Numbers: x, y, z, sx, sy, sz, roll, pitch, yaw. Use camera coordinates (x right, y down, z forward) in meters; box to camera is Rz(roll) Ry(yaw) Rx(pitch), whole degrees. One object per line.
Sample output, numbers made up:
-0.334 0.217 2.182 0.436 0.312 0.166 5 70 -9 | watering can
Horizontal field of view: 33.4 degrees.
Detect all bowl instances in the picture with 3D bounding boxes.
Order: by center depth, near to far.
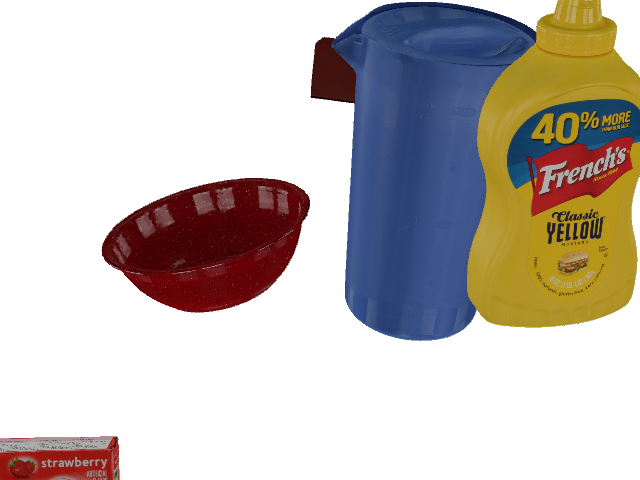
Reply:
-0.081 0.009 0.818 0.162 0.055 0.162 -11 25 5 | bowl

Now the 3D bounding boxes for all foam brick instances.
0.034 -0.154 0.979 0.078 0.051 0.053 9 18 8 | foam brick

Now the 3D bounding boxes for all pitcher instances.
0.093 -0.048 0.807 0.144 0.243 0.149 -20 38 -36 | pitcher

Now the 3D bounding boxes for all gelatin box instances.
-0.148 0.140 0.548 0.089 0.073 0.030 0 5 -3 | gelatin box

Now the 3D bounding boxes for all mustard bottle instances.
0.134 -0.047 0.589 0.096 0.192 0.058 -5 27 -9 | mustard bottle
